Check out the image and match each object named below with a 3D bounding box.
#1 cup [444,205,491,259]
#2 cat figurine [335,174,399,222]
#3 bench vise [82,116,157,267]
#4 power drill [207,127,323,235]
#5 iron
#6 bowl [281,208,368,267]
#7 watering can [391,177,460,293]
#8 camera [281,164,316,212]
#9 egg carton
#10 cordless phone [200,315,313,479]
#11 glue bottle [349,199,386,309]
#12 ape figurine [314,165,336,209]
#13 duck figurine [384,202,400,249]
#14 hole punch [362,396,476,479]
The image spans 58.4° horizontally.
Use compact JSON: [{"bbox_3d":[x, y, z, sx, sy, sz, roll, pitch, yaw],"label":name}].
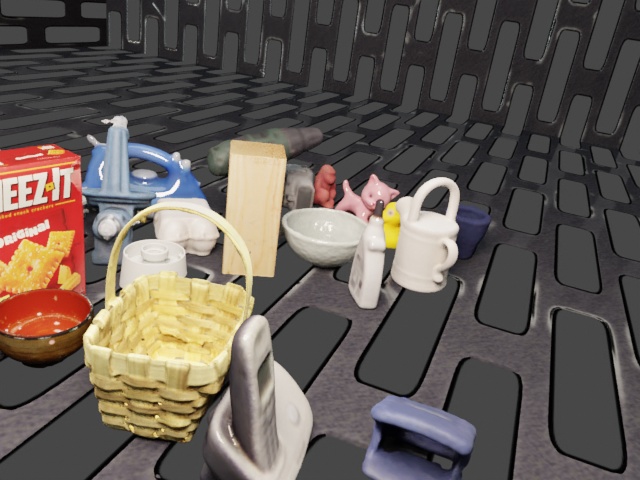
[{"bbox_3d":[0.291,-0.017,1.155,0.091,0.095,0.118,16,24,18],"label":"cup"},{"bbox_3d":[0.100,-0.090,1.230,0.127,0.118,0.067,21,26,26],"label":"cat figurine"},{"bbox_3d":[-0.318,-0.079,0.929,0.122,0.220,0.206,-6,27,-30],"label":"bench vise"},{"bbox_3d":[-0.105,-0.114,1.099,0.230,0.208,0.075,-7,28,-32],"label":"power drill"},{"bbox_3d":[-0.338,-0.125,1.128,0.258,0.141,0.118,5,23,-7],"label":"iron"},{"bbox_3d":[0.010,0.004,1.036,0.167,0.075,0.167,7,23,-3],"label":"bowl"},{"bbox_3d":[0.183,-0.019,0.997,0.101,0.194,0.172,-15,33,-43],"label":"watering can"},{"bbox_3d":[-0.085,-0.122,1.261,0.137,0.101,0.143,3,24,-13],"label":"camera"},{"bbox_3d":[-0.242,-0.027,1.026,0.107,0.069,0.150,-1,25,-21],"label":"egg carton"},{"bbox_3d":[-0.052,0.143,0.554,0.094,0.185,0.147,11,23,6],"label":"cordless phone"},{"bbox_3d":[0.081,0.018,0.903,0.037,0.173,0.078,2,24,-14],"label":"glue bottle"},{"bbox_3d":[0.012,-0.127,1.317,0.076,0.092,0.078,23,27,31],"label":"ape figurine"},{"bbox_3d":[0.154,-0.034,1.158,0.105,0.086,0.077,3,24,-12],"label":"duck figurine"},{"bbox_3d":[0.104,0.200,0.595,0.108,0.091,0.101,16,24,18],"label":"hole punch"}]
